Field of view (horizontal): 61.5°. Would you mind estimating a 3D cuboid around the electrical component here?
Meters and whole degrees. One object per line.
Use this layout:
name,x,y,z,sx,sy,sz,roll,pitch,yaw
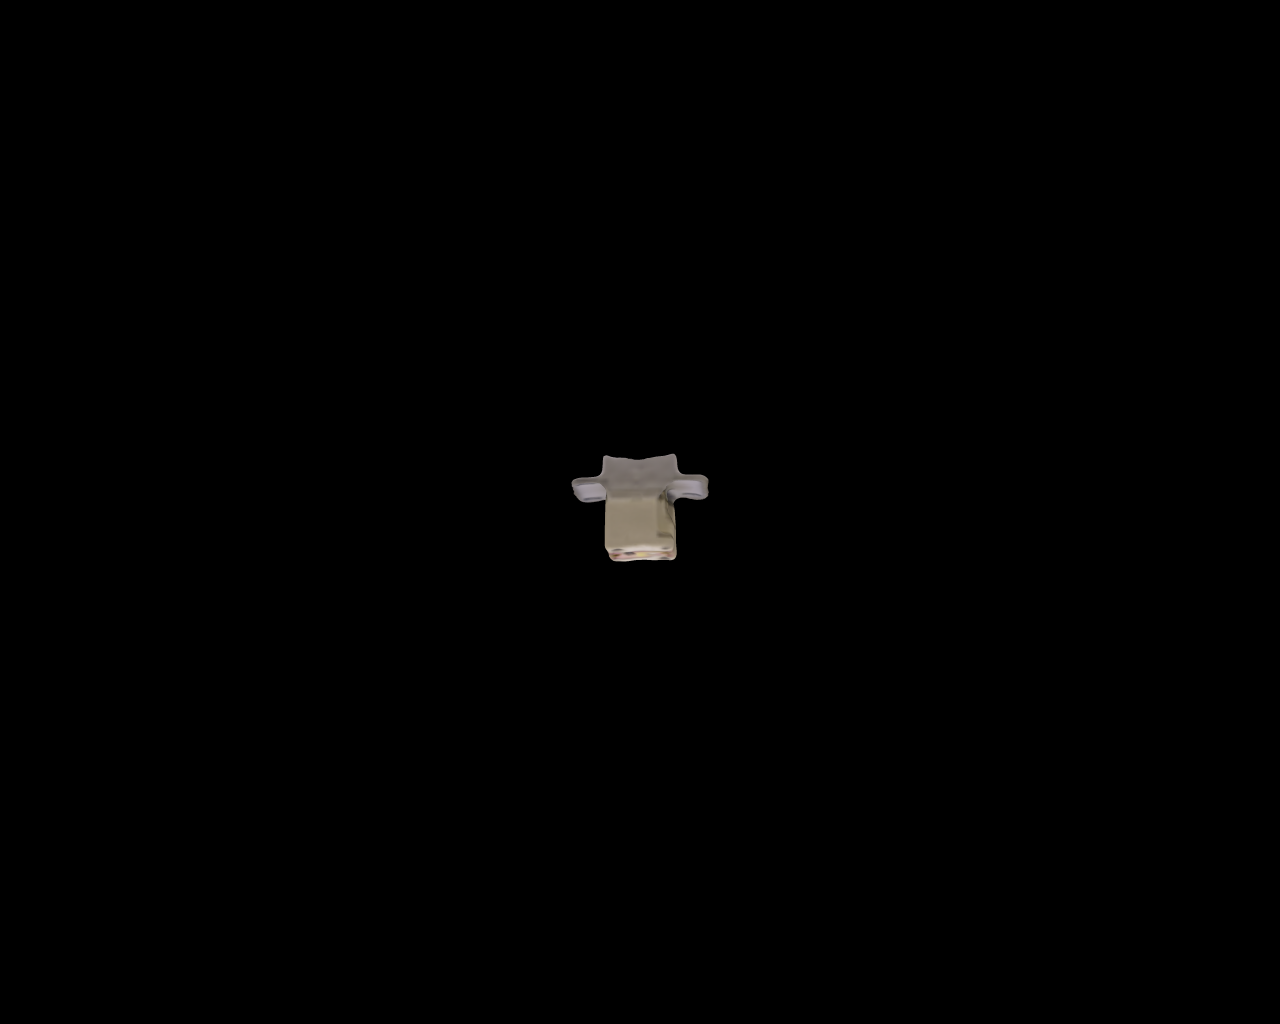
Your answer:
electrical component,0.001,-0.003,0.650,0.081,0.064,0.042,-1,-15,5
